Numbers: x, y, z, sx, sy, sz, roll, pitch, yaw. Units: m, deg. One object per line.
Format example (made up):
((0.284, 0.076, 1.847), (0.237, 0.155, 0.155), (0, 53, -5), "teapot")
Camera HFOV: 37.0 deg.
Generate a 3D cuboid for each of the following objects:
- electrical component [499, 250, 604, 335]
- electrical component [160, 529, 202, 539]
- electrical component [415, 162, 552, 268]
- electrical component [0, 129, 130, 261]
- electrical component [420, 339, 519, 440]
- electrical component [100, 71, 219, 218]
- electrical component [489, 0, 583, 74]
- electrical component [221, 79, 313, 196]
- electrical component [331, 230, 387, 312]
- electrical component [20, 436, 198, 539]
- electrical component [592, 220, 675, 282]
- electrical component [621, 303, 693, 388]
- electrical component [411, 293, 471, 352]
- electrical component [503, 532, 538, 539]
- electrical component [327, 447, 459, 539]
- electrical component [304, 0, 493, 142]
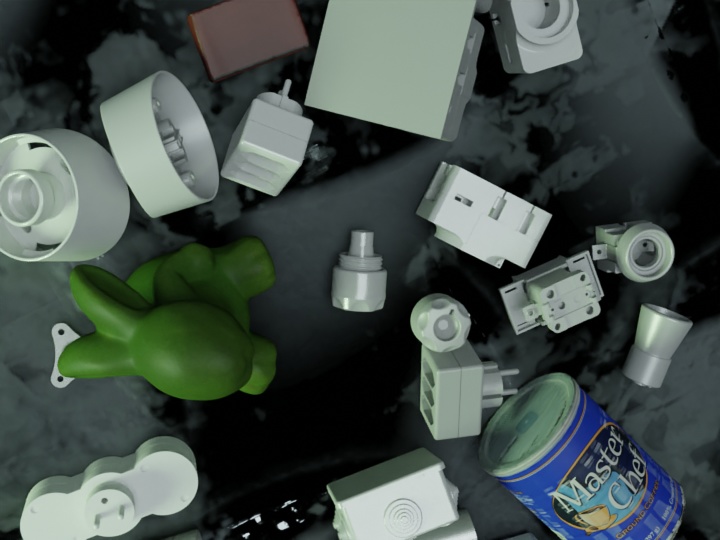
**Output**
((0.160, 0.021, 0.869), (0.081, 0.064, 0.042), (-24, 105, -6), "electrical component")
((-0.147, 0.238, 0.854), (0.047, 0.055, 0.055), (-12, 102, -5), "electrical component")
((0.095, -0.040, 0.852), (0.089, 0.050, 0.055), (25, 94, -14), "electrical component")
((-0.225, -0.052, 0.776), (0.099, 0.064, 0.099), (3, 97, 21), "electrical component")
((0.092, 0.094, 0.871), (0.077, 0.047, 0.065), (-5, 116, -11), "electrical component")
((-0.143, -0.089, 0.775), (0.064, 0.099, 0.099), (-23, 104, 0), "electrical component")
((0.133, -0.200, 0.827), (0.050, 0.056, 0.089), (-18, 103, -7), "electrical component")
((-0.066, -0.107, 0.805), (0.047, 0.066, 0.076), (20, 67, -14), "electrical component")
((0.000, 0.000, 0.845), (0.043, 0.043, 0.062), (2, 98, -12), "electrical component")
((-0.191, 0.179, 0.824), (0.138, 0.074, 0.052), (-20, 103, -7), "electrical component")
((0.225, -0.017, 0.879), (0.066, 0.055, 0.048), (-7, 102, -10), "electrical component")
((0.248, 0.066, 0.907), (0.044, 0.044, 0.065), (16, 101, -14), "electrical component")
((0.061, 0.039, 0.854), (0.043, 0.062, 0.043), (-2, 100, -11), "electrical component")
((0.091, 0.289, 0.905), (0.150, 0.062, 0.089), (-14, 103, -8), "electrical component")
((0.026, 0.184, 0.856), (0.100, 0.100, 0.048), (-20, 90, -7), "electrical component")
((0.039, -0.197, 0.785), (0.105, 0.060, 0.186), (16, 98, 16), "electrical component")
